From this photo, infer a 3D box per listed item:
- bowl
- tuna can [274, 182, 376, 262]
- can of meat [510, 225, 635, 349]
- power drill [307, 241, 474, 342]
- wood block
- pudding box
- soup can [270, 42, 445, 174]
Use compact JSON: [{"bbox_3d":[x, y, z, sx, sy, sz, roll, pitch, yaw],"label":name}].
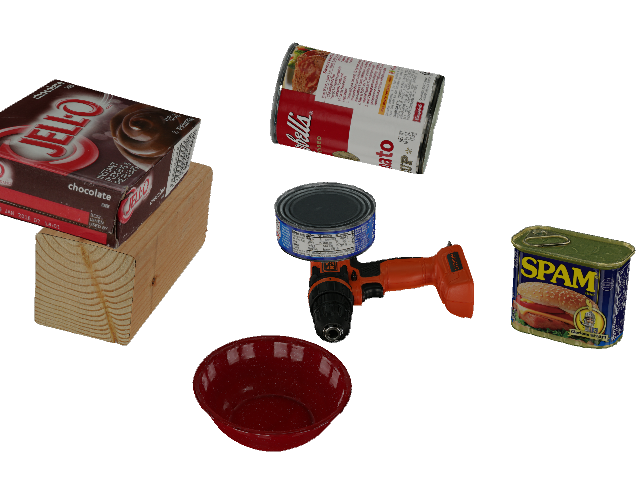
[{"bbox_3d":[-0.049,0.166,1.096,0.162,0.055,0.162,2,31,-1],"label":"bowl"},{"bbox_3d":[0.004,-0.016,0.904,0.086,0.034,0.086,-1,29,1],"label":"tuna can"},{"bbox_3d":[0.217,0.041,0.931,0.102,0.084,0.057,14,26,33],"label":"can of meat"},{"bbox_3d":[0.079,0.057,1.228,0.187,0.057,0.184,-1,28,-1],"label":"power drill"},{"bbox_3d":[-0.176,-0.001,0.985,0.090,0.091,0.206,13,27,8],"label":"wood block"},{"bbox_3d":[-0.124,-0.043,0.555,0.090,0.039,0.113,17,25,6],"label":"pudding box"},{"bbox_3d":[0.025,-0.086,0.702,0.102,0.068,0.068,13,2,7],"label":"soup can"}]
